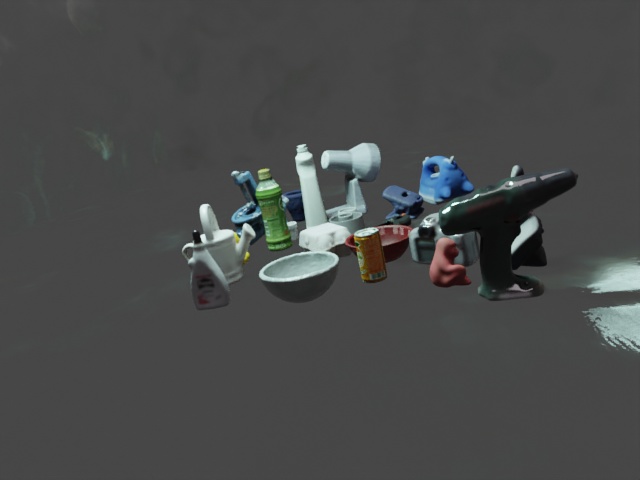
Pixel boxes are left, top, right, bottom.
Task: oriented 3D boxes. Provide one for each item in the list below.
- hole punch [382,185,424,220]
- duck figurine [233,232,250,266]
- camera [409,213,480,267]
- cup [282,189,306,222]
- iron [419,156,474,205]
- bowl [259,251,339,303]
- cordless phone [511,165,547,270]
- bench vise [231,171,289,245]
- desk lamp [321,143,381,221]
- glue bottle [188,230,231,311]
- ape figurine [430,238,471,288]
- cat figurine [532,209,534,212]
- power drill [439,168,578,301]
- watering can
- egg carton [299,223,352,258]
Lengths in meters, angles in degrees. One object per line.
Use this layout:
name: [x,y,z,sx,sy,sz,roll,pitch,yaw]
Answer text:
hole punch: [0.240,-0.111,1.637,0.100,0.091,0.109,-3,18,28]
duck figurine: [-0.230,0.022,1.511,0.077,0.086,0.104,-12,15,-3]
camera: [0.282,-0.013,1.237,0.142,0.101,0.137,3,21,43]
cup: [-0.056,-0.111,1.844,0.117,0.095,0.092,-8,16,13]
iron: [0.361,-0.196,1.759,0.119,0.141,0.257,-15,16,-14]
bowl: [-0.037,0.084,1.173,0.167,0.075,0.167,-11,15,3]
cordless phone: [0.385,-0.045,1.119,0.094,0.185,0.148,-7,16,14]
bench vise: [-0.190,-0.111,1.704,0.121,0.220,0.208,-3,18,29]
desk lamp: [0.092,-0.185,1.776,0.204,0.214,0.117,-17,17,-20]
glue bottle: [-0.245,0.062,1.214,0.078,0.173,0.037,-10,16,4]
ape figurine: [0.244,0.040,1.091,0.076,0.092,0.078,-7,16,15]
cat figurine: [0.448,-0.074,1.302,0.067,0.118,0.128,-11,15,3]
power drill: [0.325,-0.007,0.982,0.229,0.208,0.076,-7,16,14]
watering can: [-0.243,0.006,1.374,0.173,0.194,0.100,-17,16,-18]
egg carton: [0.013,0.005,1.427,0.107,0.069,0.150,-18,17,-23]
